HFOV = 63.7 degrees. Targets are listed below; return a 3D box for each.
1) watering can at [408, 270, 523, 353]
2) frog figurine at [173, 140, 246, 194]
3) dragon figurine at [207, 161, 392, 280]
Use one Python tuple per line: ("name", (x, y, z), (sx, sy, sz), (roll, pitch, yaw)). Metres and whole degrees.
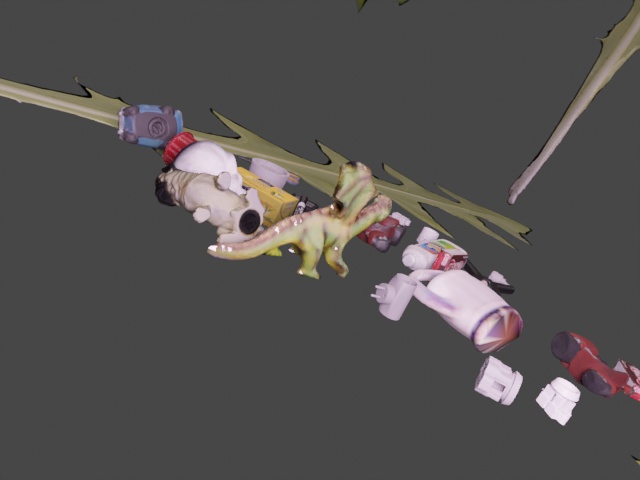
("watering can", (0.329, 0.133, 1.087), (0.347, 0.102, 0.228), (8, 25, -43))
("frog figurine", (-0.225, -0.126, 1.072), (0.161, 0.120, 0.139), (41, 54, 17))
("dragon figurine", (0.003, -0.048, 0.961), (0.124, 0.240, 0.410), (42, 22, 32))
